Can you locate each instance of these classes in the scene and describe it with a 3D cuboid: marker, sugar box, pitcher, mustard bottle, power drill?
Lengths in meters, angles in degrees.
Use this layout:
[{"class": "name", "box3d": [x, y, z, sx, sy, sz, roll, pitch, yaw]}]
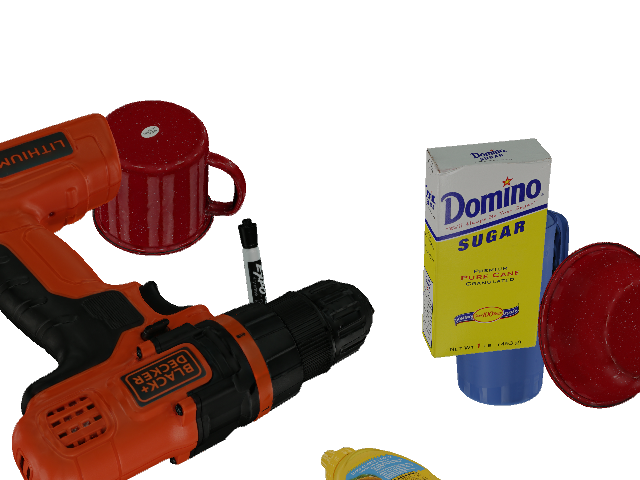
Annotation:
[{"class": "marker", "box3d": [-0.067, 0.037, 1.079, 0.020, 0.121, 0.020, -7, 15, 2]}, {"class": "sugar box", "box3d": [0.133, 0.008, 0.868, 0.093, 0.176, 0.048, -6, 31, -7]}, {"class": "pitcher", "box3d": [0.235, 0.076, 1.344, 0.149, 0.243, 0.145, 1, 21, 12]}, {"class": "mustard bottle", "box3d": [0.067, 0.235, 0.967, 0.096, 0.058, 0.192, -17, 26, -35]}, {"class": "power drill", "box3d": [-0.091, 0.019, 0.521, 0.184, 0.057, 0.188, -23, 56, -31]}]

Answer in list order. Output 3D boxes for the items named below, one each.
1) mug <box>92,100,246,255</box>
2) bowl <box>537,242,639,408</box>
[{"class": "mug", "box3d": [-0.113, -0.047, 0.793, 0.117, 0.093, 0.081, 12, -44, 4]}, {"class": "bowl", "box3d": [0.286, 0.082, 1.010, 0.161, 0.162, 0.055, 0, 0, -27]}]
